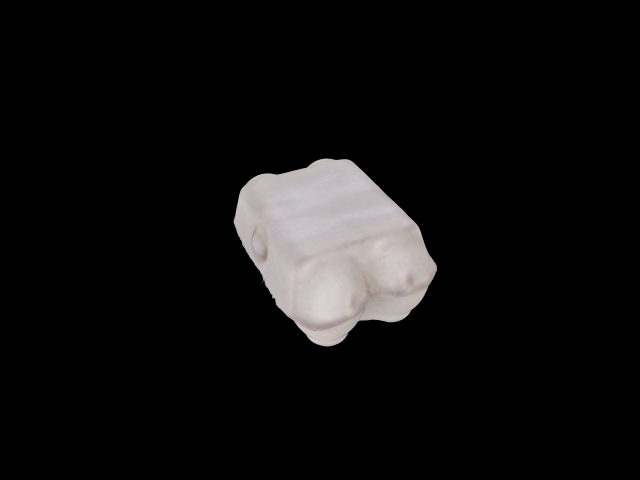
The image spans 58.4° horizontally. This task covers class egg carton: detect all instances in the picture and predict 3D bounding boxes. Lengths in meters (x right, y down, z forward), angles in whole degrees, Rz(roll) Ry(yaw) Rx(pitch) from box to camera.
[{"bbox_3d":[0.004,0.001,0.400,0.107,0.069,0.150,-17,41,-21],"label":"egg carton"}]
